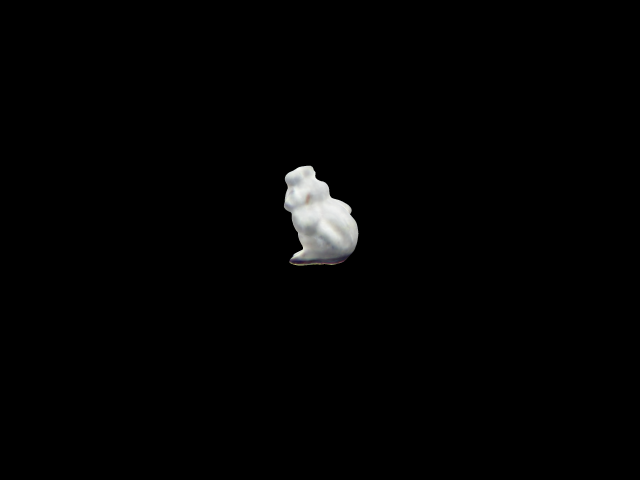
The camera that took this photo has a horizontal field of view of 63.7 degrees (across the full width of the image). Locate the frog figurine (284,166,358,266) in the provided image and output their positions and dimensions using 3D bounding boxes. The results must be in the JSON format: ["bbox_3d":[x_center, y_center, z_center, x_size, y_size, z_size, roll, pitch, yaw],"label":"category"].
[{"bbox_3d":[0.003,-0.043,0.850,0.123,0.158,0.138,9,14,39],"label":"frog figurine"}]
